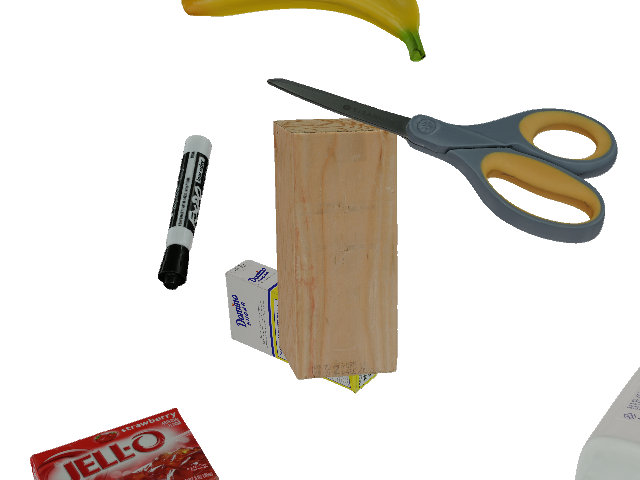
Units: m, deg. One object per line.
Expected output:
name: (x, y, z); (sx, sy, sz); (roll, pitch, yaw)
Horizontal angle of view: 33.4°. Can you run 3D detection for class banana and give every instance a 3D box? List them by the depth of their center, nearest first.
banana: (-0.007, -0.185, 0.809); (0.198, 0.069, 0.037); (13, -39, 18)

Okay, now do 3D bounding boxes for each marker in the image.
marker: (-0.092, -0.020, 0.724); (0.020, 0.121, 0.020); (4, -34, 3)

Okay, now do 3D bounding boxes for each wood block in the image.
wood block: (0.013, 0.004, 0.909); (0.090, 0.206, 0.091); (-3, 13, -11)

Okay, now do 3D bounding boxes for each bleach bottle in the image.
bleach bottle: (0.245, 0.098, 0.648); (0.103, 0.068, 0.250); (18, 29, 29)

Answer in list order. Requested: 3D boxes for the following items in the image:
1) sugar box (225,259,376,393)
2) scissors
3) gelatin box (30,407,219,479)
sugar box: (-0.022, 0.090, 1.157); (0.176, 0.093, 0.048); (22, 39, 34)
scissors: (0.076, -0.066, 0.591); (0.202, 0.016, 0.096); (35, 57, 24)
gelatin box: (-0.107, 0.133, 0.586); (0.089, 0.030, 0.073); (-15, 28, -20)
